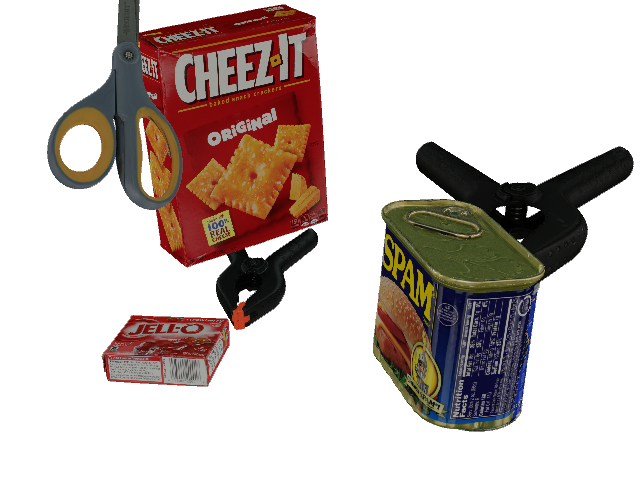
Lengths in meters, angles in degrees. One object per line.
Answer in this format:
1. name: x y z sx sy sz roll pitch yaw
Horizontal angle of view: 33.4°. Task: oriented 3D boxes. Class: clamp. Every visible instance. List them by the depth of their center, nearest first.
1. clamp: 0.130 -0.024 0.758 0.165 0.036 0.209 5 28 19
2. clamp: -0.065 0.035 1.233 0.120 0.039 0.171 -5 41 7

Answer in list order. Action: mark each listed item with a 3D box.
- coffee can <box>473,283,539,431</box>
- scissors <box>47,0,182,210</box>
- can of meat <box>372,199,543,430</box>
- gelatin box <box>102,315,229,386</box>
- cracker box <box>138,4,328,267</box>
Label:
1. coffee can: 0.144 0.090 0.990 0.103 0.140 0.103 1 27 -1
2. scissors: -0.146 -0.113 0.709 0.096 0.202 0.016 -9 -15 -28
3. can of meat: 0.065 0.036 0.544 0.057 0.084 0.102 -3 24 -17
4. gelatin box: -0.127 0.090 0.890 0.089 0.030 0.073 2 22 10
5. cracker box: -0.080 -0.100 1.012 0.164 0.214 0.072 -18 29 -27
